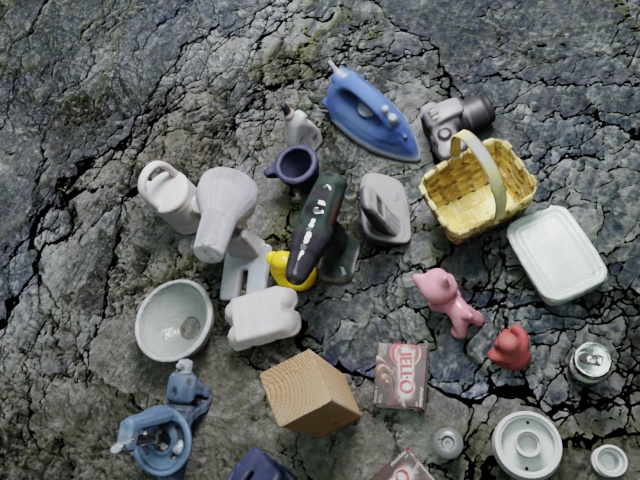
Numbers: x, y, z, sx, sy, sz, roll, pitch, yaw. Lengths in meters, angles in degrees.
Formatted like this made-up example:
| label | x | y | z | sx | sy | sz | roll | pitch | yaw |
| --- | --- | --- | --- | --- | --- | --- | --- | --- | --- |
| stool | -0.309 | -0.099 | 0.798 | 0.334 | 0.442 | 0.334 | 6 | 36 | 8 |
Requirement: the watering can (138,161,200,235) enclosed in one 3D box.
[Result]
| label | x | y | z | sx | sy | sz | roll | pitch | yaw |
| --- | --- | --- | --- | --- | --- | --- | --- | --- | --- |
| watering can | -0.306 | -0.094 | 1.199 | 0.172 | 0.194 | 0.101 | -1 | 67 | 17 |

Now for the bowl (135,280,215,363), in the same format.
| label | x | y | z | sx | sy | sz | roll | pitch | yaw |
| --- | --- | --- | --- | --- | --- | --- | --- | --- | --- |
| bowl | -0.277 | 0.168 | 1.142 | 0.167 | 0.075 | 0.167 | -6 | 65 | 14 |

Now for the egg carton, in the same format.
| label | x | y | z | sx | sy | sz | roll | pitch | yaw |
| --- | --- | --- | --- | --- | --- | --- | --- | --- | --- |
| egg carton | -0.109 | 0.150 | 1.102 | 0.150 | 0.069 | 0.107 | -18 | 63 | 9 |

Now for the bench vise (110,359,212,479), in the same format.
| label | x | y | z | sx | sy | sz | roll | pitch | yaw |
| --- | --- | --- | --- | --- | --- | --- | --- | --- | --- |
| bench vise | -0.285 | 0.311 | 1.000 | 0.121 | 0.220 | 0.207 | -11 | 64 | 12 |

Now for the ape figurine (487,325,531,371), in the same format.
| label | x | y | z | sx | sy | sz | roll | pitch | yaw |
| --- | --- | --- | --- | --- | --- | --- | --- | --- | --- |
| ape figurine | 0.314 | 0.176 | 0.949 | 0.078 | 0.092 | 0.076 | -27 | 62 | 4 |

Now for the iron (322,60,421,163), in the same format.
| label | x | y | z | sx | sy | sz | roll | pitch | yaw |
| --- | --- | --- | --- | --- | --- | --- | --- | --- | --- |
| iron | 0.108 | -0.269 | 1.180 | 0.119 | 0.142 | 0.257 | -44 | 62 | -5 |

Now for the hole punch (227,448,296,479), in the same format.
| label | x | y | z | sx | sy | sz | roll | pitch | yaw |
| --- | --- | --- | --- | --- | --- | --- | --- | --- | --- |
| hole punch | -0.113 | 0.420 | 0.973 | 0.100 | 0.091 | 0.109 | 29 | 78 | 26 |

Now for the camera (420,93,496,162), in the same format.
| label | x | y | z | sx | sy | sz | roll | pitch | yaw |
| --- | --- | --- | --- | --- | --- | --- | --- | --- | --- |
| camera | 0.280 | -0.229 | 1.133 | 0.136 | 0.101 | 0.143 | -24 | 62 | 6 |

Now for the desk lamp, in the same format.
| label | x | y | z | sx | sy | sz | roll | pitch | yaw |
| --- | --- | --- | --- | --- | --- | --- | --- | --- | --- |
| desk lamp | -0.170 | -0.007 | 1.108 | 0.117 | 0.214 | 0.203 | -3 | 66 | 16 |

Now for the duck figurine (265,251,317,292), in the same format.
| label | x | y | z | sx | sy | sz | roll | pitch | yaw |
| --- | --- | --- | --- | --- | --- | --- | --- | --- | --- |
| duck figurine | -0.061 | 0.053 | 1.121 | 0.104 | 0.086 | 0.077 | 24 | 76 | 25 |

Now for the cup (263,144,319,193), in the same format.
| label | x | y | z | sx | sy | sz | roll | pitch | yaw |
| --- | --- | --- | --- | --- | --- | --- | --- | --- | --- |
| cup | -0.050 | -0.135 | 1.195 | 0.117 | 0.095 | 0.091 | -13 | 64 | 11 |

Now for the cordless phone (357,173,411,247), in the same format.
| label | x | y | z | sx | sy | sz | roll | pitch | yaw |
| --- | --- | --- | --- | --- | --- | --- | --- | --- | --- |
| cordless phone | 0.110 | -0.076 | 1.070 | 0.094 | 0.185 | 0.147 | -12 | 64 | 12 |

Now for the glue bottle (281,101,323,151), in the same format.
| label | x | y | z | sx | sy | sz | roll | pitch | yaw |
| --- | --- | --- | --- | --- | --- | --- | --- | --- | --- |
| glue bottle | -0.048 | -0.234 | 1.193 | 0.037 | 0.173 | 0.078 | 35 | 81 | 27 |

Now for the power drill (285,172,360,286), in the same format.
| label | x | y | z | sx | sy | sz | roll | pitch | yaw |
| --- | --- | --- | --- | --- | --- | --- | --- | --- | --- |
| power drill | 0.010 | 0.004 | 1.052 | 0.075 | 0.209 | 0.230 | 7 | 69 | 20 |

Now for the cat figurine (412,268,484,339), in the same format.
| label | x | y | z | sx | sy | sz | roll | pitch | yaw |
| --- | --- | --- | --- | --- | --- | --- | --- | --- | --- |
| cat figurine | 0.222 | 0.100 | 0.996 | 0.067 | 0.118 | 0.127 | -40 | 62 | -3 |
